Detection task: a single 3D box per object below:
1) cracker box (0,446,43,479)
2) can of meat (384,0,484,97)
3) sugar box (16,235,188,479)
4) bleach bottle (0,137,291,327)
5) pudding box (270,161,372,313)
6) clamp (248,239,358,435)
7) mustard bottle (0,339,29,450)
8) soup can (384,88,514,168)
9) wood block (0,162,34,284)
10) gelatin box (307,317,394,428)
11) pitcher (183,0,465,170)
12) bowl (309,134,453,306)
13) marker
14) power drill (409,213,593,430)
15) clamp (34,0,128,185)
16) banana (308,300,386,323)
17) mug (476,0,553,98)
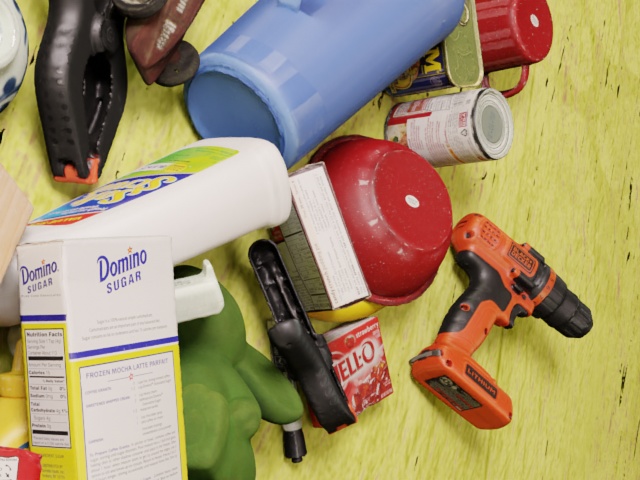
[{"bbox_3d":[-0.218,0.208,0.550,0.071,0.164,0.214,10,80,-45],"label":"cracker box"},{"bbox_3d":[0.098,-0.187,0.992,0.057,0.084,0.102,-13,97,-47],"label":"can of meat"},{"bbox_3d":[-0.123,0.086,0.615,0.093,0.048,0.176,-2,85,-58],"label":"sugar box"},{"bbox_3d":[-0.135,-0.002,0.704,0.250,0.103,0.068,-30,116,-45],"label":"bleach bottle"},{"bbox_3d":[-0.006,0.001,0.845,0.039,0.090,0.113,-22,92,-18],"label":"pudding box"},{"bbox_3d":[-0.014,0.081,0.834,0.120,0.039,0.171,-102,173,-46],"label":"clamp"},{"bbox_3d":[-0.170,0.155,0.634,0.096,0.058,0.191,2,85,-50],"label":"mustard bottle"},{"bbox_3d":[0.120,-0.102,0.998,0.068,0.102,0.068,6,83,-48],"label":"soup can"},{"bbox_3d":[-0.226,0.017,0.536,0.090,0.090,0.206,60,14,-27],"label":"wood block"},{"bbox_3d":[0.022,0.114,0.926,0.089,0.030,0.073,-23,104,-47],"label":"gelatin box"},{"bbox_3d":[0.003,-0.166,0.850,0.149,0.145,0.242,53,53,-13],"label":"pitcher"},{"bbox_3d":[0.064,-0.027,0.932,0.161,0.055,0.162,16,63,-33],"label":"bowl"},{"bbox_3d":[-0.027,0.124,0.879,0.020,0.020,0.121,-12,96,-48],"label":"marker"},{"bbox_3d":[0.180,0.090,1.054,0.184,0.057,0.187,38,57,-13],"label":"power drill"},{"bbox_3d":[-0.159,-0.144,0.708,0.164,0.036,0.210,23,73,-72],"label":"clamp"},{"bbox_3d":[0.050,0.026,0.963,0.069,0.037,0.197,50,49,-8],"label":"banana"},{"bbox_3d":[0.186,-0.204,1.094,0.093,0.082,0.117,-4,90,-48],"label":"mug"}]
